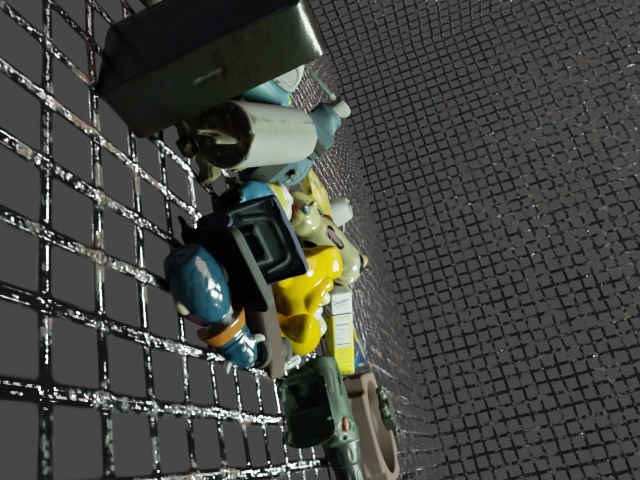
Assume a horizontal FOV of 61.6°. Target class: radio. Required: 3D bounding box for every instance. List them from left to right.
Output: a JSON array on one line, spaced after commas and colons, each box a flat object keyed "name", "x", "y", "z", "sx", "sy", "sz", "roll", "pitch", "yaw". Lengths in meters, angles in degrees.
[{"name": "radio", "x": -0.120, "y": -0.214, "z": 0.579, "sx": 0.073, "sy": 0.230, "sz": 0.131, "roll": 59, "pitch": 13, "yaw": -51}]

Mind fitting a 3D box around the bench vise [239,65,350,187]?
[{"name": "bench vise", "x": -0.045, "y": -0.178, "z": 0.942, "sx": 0.129, "sy": 0.223, "sz": 0.241, "roll": 36, "pitch": 15, "yaw": -12}]

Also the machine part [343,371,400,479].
[{"name": "machine part", "x": 0.078, "y": 0.357, "z": 1.012, "sx": 0.201, "sy": 0.087, "sz": 0.201, "roll": 35, "pitch": 37, "yaw": -73}]

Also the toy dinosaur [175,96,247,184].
[{"name": "toy dinosaur", "x": -0.143, "y": -0.226, "z": 0.792, "sx": 0.472, "sy": 0.105, "sz": 0.198, "roll": -84, "pitch": 154, "yaw": -61}]

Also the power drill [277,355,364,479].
[{"name": "power drill", "x": 0.013, "y": 0.284, "z": 0.829, "sx": 0.207, "sy": 0.086, "sz": 0.232, "roll": 43, "pitch": 29, "yaw": -60}]

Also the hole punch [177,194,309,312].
[{"name": "hole punch", "x": -0.087, "y": 0.015, "z": 0.627, "sx": 0.092, "sy": 0.116, "sz": 0.142, "roll": -44, "pitch": 119, "yaw": -39}]

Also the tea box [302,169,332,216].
[{"name": "tea box", "x": -0.029, "y": -0.099, "z": 1.241, "sx": 0.169, "sy": 0.068, "sz": 0.098, "roll": 53, "pitch": 23, "yaw": -62}]

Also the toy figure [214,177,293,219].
[{"name": "toy figure", "x": -0.101, "y": -0.053, "z": 0.802, "sx": 0.180, "sy": 0.089, "sz": 0.082, "roll": -22, "pitch": 123, "yaw": -69}]

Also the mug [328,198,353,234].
[{"name": "mug", "x": 0.031, "y": -0.056, "z": 1.367, "sx": 0.081, "sy": 0.107, "sz": 0.109, "roll": -77, "pitch": 145, "yaw": -65}]

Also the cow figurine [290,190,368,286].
[{"name": "cow figurine", "x": -0.002, "y": -0.003, "z": 0.930, "sx": 0.195, "sy": 0.085, "sz": 0.127, "roll": 50, "pitch": 9, "yaw": -2}]

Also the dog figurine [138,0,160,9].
[{"name": "dog figurine", "x": -0.200, "y": -0.349, "z": 0.775, "sx": 0.190, "sy": 0.121, "sz": 0.172, "roll": 93, "pitch": 19, "yaw": -71}]

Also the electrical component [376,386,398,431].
[{"name": "electrical component", "x": 0.129, "y": 0.326, "z": 1.031, "sx": 0.063, "sy": 0.021, "sz": 0.093, "roll": -96, "pitch": 163, "yaw": -49}]

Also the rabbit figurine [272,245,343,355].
[{"name": "rabbit figurine", "x": -0.030, "y": 0.103, "z": 0.830, "sx": 0.162, "sy": 0.122, "sz": 0.173, "roll": -62, "pitch": 151, "yaw": -71}]

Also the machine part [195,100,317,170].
[{"name": "machine part", "x": -0.072, "y": -0.129, "z": 0.658, "sx": 0.243, "sy": 0.079, "sz": 0.079, "roll": -26, "pitch": 98, "yaw": -64}]

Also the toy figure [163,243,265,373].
[{"name": "toy figure", "x": -0.113, "y": 0.076, "z": 0.583, "sx": 0.058, "sy": 0.064, "sz": 0.154, "roll": -117, "pitch": -177, "yaw": -63}]

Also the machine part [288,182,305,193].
[{"name": "machine part", "x": -0.060, "y": -0.055, "z": 1.060, "sx": 0.179, "sy": 0.056, "sz": 0.179, "roll": -17, "pitch": 90, "yaw": -78}]

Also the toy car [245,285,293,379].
[{"name": "toy car", "x": -0.086, "y": 0.085, "z": 0.718, "sx": 0.089, "sy": 0.053, "sz": 0.202, "roll": 28, "pitch": 49, "yaw": -73}]

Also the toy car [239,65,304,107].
[{"name": "toy car", "x": -0.074, "y": -0.235, "z": 0.703, "sx": 0.161, "sy": 0.103, "sz": 0.109, "roll": 34, "pitch": 43, "yaw": -50}]

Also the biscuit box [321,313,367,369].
[{"name": "biscuit box", "x": 0.043, "y": 0.192, "z": 1.159, "sx": 0.063, "sy": 0.059, "sz": 0.202, "roll": -90, "pitch": 159, "yaw": -57}]

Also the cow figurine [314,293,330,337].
[{"name": "cow figurine", "x": -0.032, "y": 0.087, "z": 0.940, "sx": 0.098, "sy": 0.068, "sz": 0.167, "roll": 46, "pitch": 24, "yaw": -53}]
